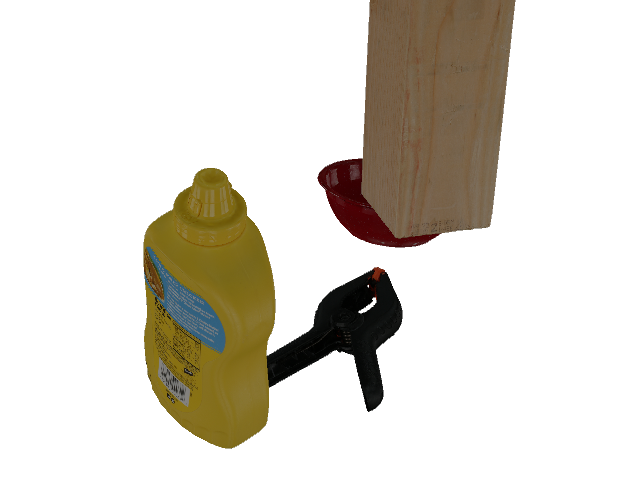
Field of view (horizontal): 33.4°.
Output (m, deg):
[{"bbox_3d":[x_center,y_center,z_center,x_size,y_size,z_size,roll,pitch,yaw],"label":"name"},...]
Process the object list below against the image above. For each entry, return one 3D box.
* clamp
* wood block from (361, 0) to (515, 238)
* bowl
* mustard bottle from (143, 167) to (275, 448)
[{"bbox_3d":[0.030,0.086,0.928,0.120,0.039,0.171,18,45,29],"label":"clamp"},{"bbox_3d":[0.092,-0.117,0.871,0.090,0.206,0.091,-7,30,-15],"label":"wood block"},{"bbox_3d":[0.075,-0.035,1.117,0.162,0.055,0.162,5,22,-2],"label":"bowl"},{"bbox_3d":[-0.068,0.035,0.641,0.058,0.192,0.096,-27,53,-31],"label":"mustard bottle"}]
